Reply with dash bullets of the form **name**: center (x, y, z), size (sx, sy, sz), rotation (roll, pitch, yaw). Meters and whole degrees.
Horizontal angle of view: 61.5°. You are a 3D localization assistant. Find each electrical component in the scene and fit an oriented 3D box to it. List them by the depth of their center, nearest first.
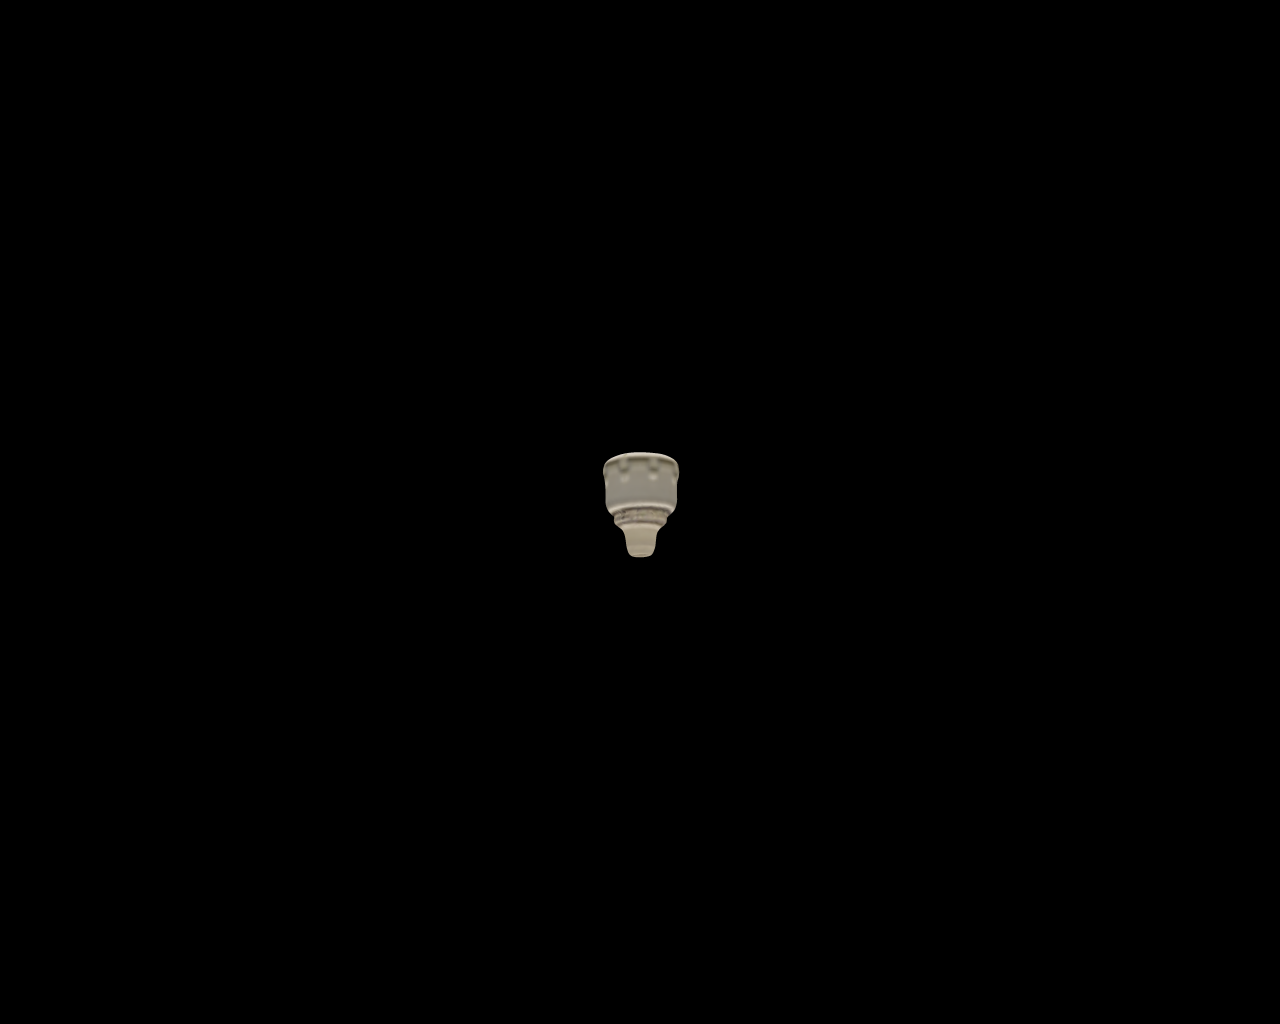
- **electrical component**: center (0.001, -0.003, 0.650), size (0.048, 0.062, 0.048), rotation (0, -14, 0)
